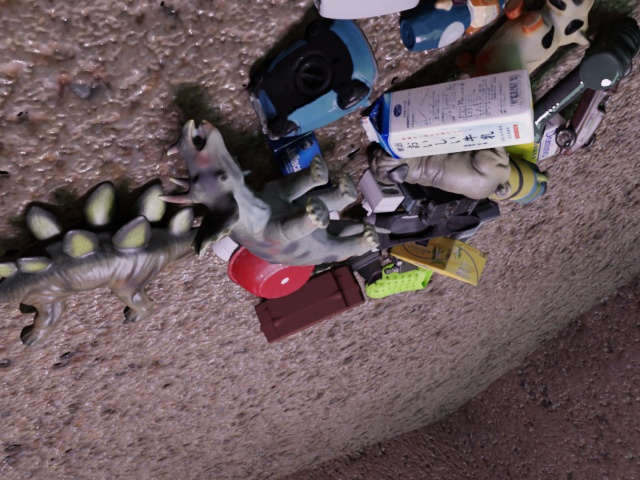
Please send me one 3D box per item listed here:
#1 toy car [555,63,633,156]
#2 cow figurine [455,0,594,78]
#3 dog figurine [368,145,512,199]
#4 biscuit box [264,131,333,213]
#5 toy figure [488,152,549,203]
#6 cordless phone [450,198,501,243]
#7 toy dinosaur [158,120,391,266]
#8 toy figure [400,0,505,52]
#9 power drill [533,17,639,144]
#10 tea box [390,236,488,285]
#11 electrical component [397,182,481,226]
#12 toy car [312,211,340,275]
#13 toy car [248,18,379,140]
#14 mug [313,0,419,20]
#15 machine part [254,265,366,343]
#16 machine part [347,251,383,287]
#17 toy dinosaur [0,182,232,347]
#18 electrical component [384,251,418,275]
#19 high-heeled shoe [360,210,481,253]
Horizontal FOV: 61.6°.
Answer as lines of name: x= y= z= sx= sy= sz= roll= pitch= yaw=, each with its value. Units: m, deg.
toy car: x=0.498 y=-0.244 z=0.973 sx=0.089 sy=0.053 sz=0.202 roll=-8 pitch=124 yaw=-40
cow figurine: x=0.305 y=-0.282 z=0.768 sx=0.127 sy=0.086 sz=0.195 roll=20 pitch=123 yaw=-45
dog figurine: x=0.190 y=-0.107 z=0.860 sx=0.190 sy=0.172 sz=0.121 roll=-25 pitch=140 yaw=-21
biscuit box: x=-0.025 y=-0.104 z=0.787 sx=0.063 sy=0.059 sz=0.202 roll=-27 pitch=149 yaw=-2
toy figure: x=0.354 y=-0.108 z=0.973 sx=0.180 sy=0.089 sz=0.082 roll=11 pitch=123 yaw=-40
cordless phone: x=0.280 y=-0.025 z=1.142 sx=0.146 sy=0.089 sz=0.184 roll=-15 pitch=151 yaw=-23
toy dinosaur: x=-0.043 y=-0.019 z=0.743 sx=0.192 sy=0.131 sz=0.404 roll=-17 pitch=157 yaw=22
toy figure: x=0.177 y=-0.286 z=0.687 sx=0.154 sy=0.057 sz=0.064 roll=-25 pitch=-172 yaw=-10
power drill: x=0.414 y=-0.256 z=0.861 sx=0.207 sy=0.086 sz=0.232 roll=-36 pitch=-174 yaw=40
tea box: x=0.233 y=0.028 z=1.071 sx=0.098 sy=0.170 sz=0.068 roll=21 pitch=90 yaw=-30
electrical component: x=0.196 y=-0.087 z=0.941 sx=0.134 sy=0.115 sz=0.058 roll=-14 pitch=145 yaw=-27
toy car: x=-0.002 y=-0.003 z=0.962 sx=0.073 sy=0.056 sz=0.201 roll=-23 pitch=150 yaw=-9
toy car: x=0.001 y=-0.183 z=0.652 sx=0.162 sy=0.109 sz=0.103 roll=-31 pitch=169 yaw=21
mug: x=0.043 y=-0.281 z=0.559 sx=0.107 sy=0.081 sz=0.109 roll=-18 pitch=153 yaw=-2
machine part: x=-0.017 y=0.123 z=1.053 sx=0.201 sy=0.087 sz=0.201 roll=-24 pitch=173 yaw=3
machine part: x=0.104 y=0.051 z=1.152 sx=0.084 sy=0.039 sz=0.138 roll=-34 pitch=148 yaw=-2
toy dinosaur: x=-0.270 y=0.021 z=0.734 sx=0.471 sy=0.105 sz=0.198 roll=-20 pitch=146 yaw=-30
electrical component: x=0.192 y=0.037 z=1.179 sx=0.102 sy=0.045 sz=0.078 roll=-8 pitch=112 yaw=-27
high-heeled shoe: x=0.169 y=-0.012 z=0.967 sx=0.249 sy=0.145 sz=0.086 roll=-33 pitch=134 yaw=-32
